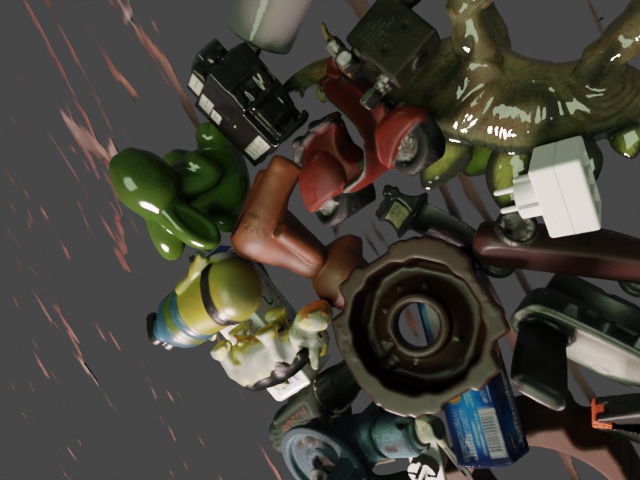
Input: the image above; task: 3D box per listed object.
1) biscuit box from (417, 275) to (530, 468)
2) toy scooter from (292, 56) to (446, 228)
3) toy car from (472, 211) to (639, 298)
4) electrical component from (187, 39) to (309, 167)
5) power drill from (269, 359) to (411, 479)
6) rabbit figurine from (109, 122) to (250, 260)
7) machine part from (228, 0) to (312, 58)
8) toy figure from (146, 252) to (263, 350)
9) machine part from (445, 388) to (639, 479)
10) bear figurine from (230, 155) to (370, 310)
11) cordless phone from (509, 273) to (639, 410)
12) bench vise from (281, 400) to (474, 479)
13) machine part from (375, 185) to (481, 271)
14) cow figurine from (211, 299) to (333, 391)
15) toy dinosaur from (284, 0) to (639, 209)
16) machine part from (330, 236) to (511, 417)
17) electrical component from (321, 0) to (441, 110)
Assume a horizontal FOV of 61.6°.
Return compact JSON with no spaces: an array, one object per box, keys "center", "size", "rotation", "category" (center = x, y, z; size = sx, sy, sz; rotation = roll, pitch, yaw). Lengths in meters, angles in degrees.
[{"center":[0.164,0.138,0.588],"size":[0.059,0.062,0.202],"rotation":[-22,71,32],"category":"biscuit box"},{"center":[0.026,-0.098,0.526],"size":[0.135,0.075,0.184],"rotation":[56,139,0],"category":"toy scooter"},{"center":[0.249,0.010,0.510],"size":[0.202,0.053,0.089],"rotation":[6,152,9],"category":"toy car"},{"center":[-0.088,-0.157,0.608],"size":[0.134,0.058,0.115],"rotation":[47,160,-13],"category":"electrical component"},{"center":[0.042,0.282,0.756],"size":[0.207,0.086,0.232],"rotation":[49,124,-4],"category":"power drill"},{"center":[-0.177,-0.057,0.653],"size":[0.121,0.170,0.159],"rotation":[-16,84,35],"category":"rabbit figurine"},{"center":[-0.033,-0.285,0.552],"size":[0.079,0.079,0.243],"rotation":[37,123,10],"category":"machine part"},{"center":[-0.144,0.085,0.671],"size":[0.180,0.082,0.089],"rotation":[-37,69,26],"category":"toy figure"},{"center":[0.269,0.285,0.632],"size":[0.201,0.087,0.201],"rotation":[-28,97,32],"category":"machine part"},{"center":[-0.003,0.002,0.652],"size":[0.196,0.120,0.132],"rotation":[24,79,-11],"category":"bear figurine"},{"center":[0.252,0.115,0.508],"size":[0.147,0.184,0.088],"rotation":[28,117,15],"category":"cordless phone"},{"center":[0.027,0.260,0.597],"size":[0.224,0.240,0.128],"rotation":[-12,106,40],"category":"bench vise"},{"center":[0.128,-0.013,0.595],"size":[0.139,0.039,0.084],"rotation":[28,156,8],"category":"machine part"},{"center":[-0.043,0.135,0.657],"size":[0.167,0.068,0.098],"rotation":[-23,103,30],"category":"cow figurine"},{"center":[0.145,-0.140,0.506],"size":[0.472,0.105,0.198],"rotation":[22,124,28],"category":"toy dinosaur"},{"center":[0.102,0.087,0.552],"size":[0.180,0.056,0.179],"rotation":[-3,82,21],"category":"machine part"},{"center":[0.052,-0.171,0.447],"size":[0.102,0.045,0.078],"rotation":[-42,70,14],"category":"electrical component"}]
